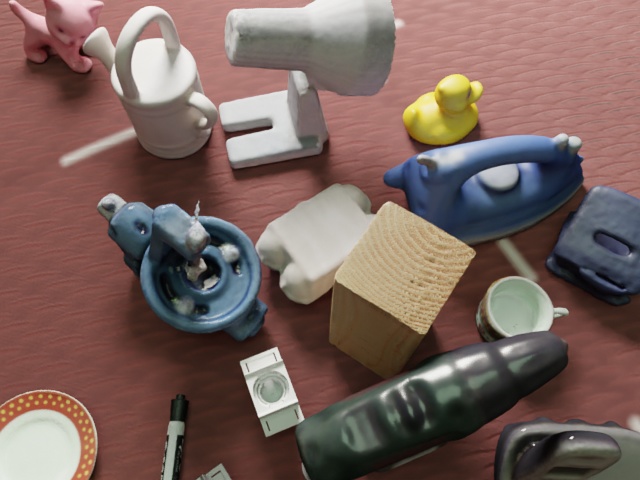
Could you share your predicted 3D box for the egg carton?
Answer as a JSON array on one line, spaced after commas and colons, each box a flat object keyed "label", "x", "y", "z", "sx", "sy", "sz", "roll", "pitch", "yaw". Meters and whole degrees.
[{"label": "egg carton", "x": 0.006, "y": 0.002, "z": 0.665, "sx": 0.150, "sy": 0.069, "sz": 0.107, "roll": -33, "pitch": 71, "yaw": -14}]

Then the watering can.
[{"label": "watering can", "x": -0.200, "y": -0.190, "z": 0.678, "sx": 0.172, "sy": 0.194, "sz": 0.101, "roll": 9, "pitch": 66, "yaw": 3}]

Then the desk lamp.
[{"label": "desk lamp", "x": -0.025, "y": -0.190, "z": 0.670, "sx": 0.203, "sy": 0.213, "sz": 0.118, "roll": -13, "pitch": 67, "yaw": -6}]

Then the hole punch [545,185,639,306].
[{"label": "hole punch", "x": 0.332, "y": 0.008, "z": 0.657, "sx": 0.108, "sy": 0.091, "sz": 0.101, "roll": 29, "pitch": 69, "yaw": 11}]

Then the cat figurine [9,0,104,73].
[{"label": "cat figurine", "x": -0.346, "y": -0.289, "z": 0.760, "sx": 0.127, "sy": 0.118, "sz": 0.067, "roll": 12, "pitch": 67, "yaw": 5}]

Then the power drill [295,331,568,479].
[{"label": "power drill", "x": 0.090, "y": 0.156, "z": 0.523, "sx": 0.230, "sy": 0.208, "sz": 0.075, "roll": -21, "pitch": 68, "yaw": -10}]

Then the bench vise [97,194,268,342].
[{"label": "bench vise", "x": -0.155, "y": 0.016, "z": 0.574, "sx": 0.207, "sy": 0.220, "sz": 0.121, "roll": 17, "pitch": 67, "yaw": 7}]

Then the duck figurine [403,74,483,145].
[{"label": "duck figurine", "x": 0.161, "y": -0.175, "z": 0.737, "sx": 0.104, "sy": 0.086, "sz": 0.077, "roll": -14, "pitch": 67, "yaw": -7}]

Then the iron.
[{"label": "iron", "x": 0.212, "y": -0.079, "z": 0.665, "sx": 0.258, "sy": 0.141, "sz": 0.118, "roll": -12, "pitch": 67, "yaw": -6}]

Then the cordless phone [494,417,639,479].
[{"label": "cordless phone", "x": 0.246, "y": 0.205, "z": 0.517, "sx": 0.147, "sy": 0.185, "sz": 0.094, "roll": 0, "pitch": 66, "yaw": -1}]
